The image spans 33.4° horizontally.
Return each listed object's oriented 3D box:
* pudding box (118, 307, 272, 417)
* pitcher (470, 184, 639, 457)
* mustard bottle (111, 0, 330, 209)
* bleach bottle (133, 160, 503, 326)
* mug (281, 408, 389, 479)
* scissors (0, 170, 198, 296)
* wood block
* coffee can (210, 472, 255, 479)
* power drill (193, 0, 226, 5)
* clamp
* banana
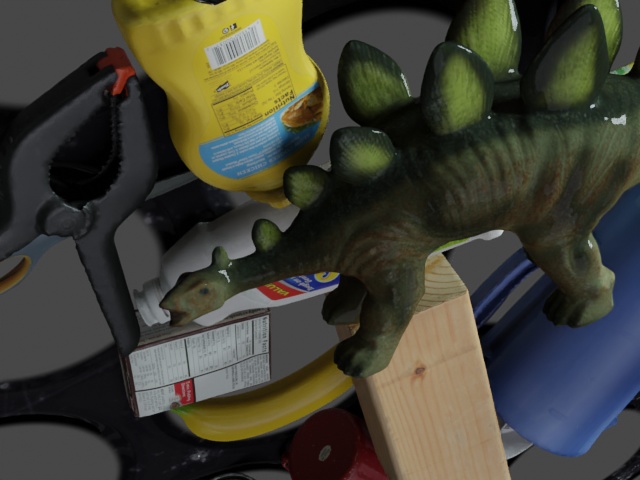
[{"bbox_3d":[-0.092,0.081,0.795,0.113,0.039,0.090,-15,140,-16],"label":"pudding box"},{"bbox_3d":[0.233,0.051,0.877,0.149,0.145,0.243,-8,140,-53],"label":"pitcher"},{"bbox_3d":[-0.044,-0.082,0.615,0.096,0.058,0.191,-31,143,-9],"label":"mustard bottle"},{"bbox_3d":[-0.005,0.001,0.732,0.251,0.068,0.102,-24,140,1],"label":"bleach bottle"},{"bbox_3d":[0.016,0.202,0.966,0.117,0.093,0.081,-6,150,38],"label":"mug"},{"bbox_3d":[-0.165,-0.021,0.655,0.202,0.016,0.096,-31,142,6],"label":"scissors"},{"bbox_3d":[0.077,0.111,0.833,0.090,0.090,0.206,-21,125,-6],"label":"wood block"},{"bbox_3d":[-0.052,0.286,1.002,0.103,0.103,0.140,-35,141,12],"label":"coffee can"},{"bbox_3d":[0.031,-0.182,0.514,0.187,0.057,0.184,10,113,-41],"label":"power drill"},{"bbox_3d":[-0.146,-0.013,0.633,0.164,0.036,0.210,18,115,-37],"label":"clamp"},{"bbox_3d":[-0.028,0.123,0.879,0.197,0.037,0.069,-20,142,-7],"label":"banana"}]
